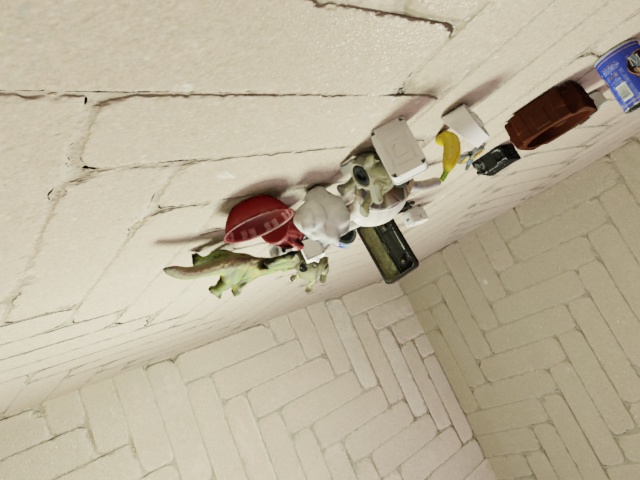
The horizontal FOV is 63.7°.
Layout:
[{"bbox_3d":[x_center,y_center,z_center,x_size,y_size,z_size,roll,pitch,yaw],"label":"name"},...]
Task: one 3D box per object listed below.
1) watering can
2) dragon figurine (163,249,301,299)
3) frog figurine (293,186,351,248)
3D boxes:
[{"bbox_3d":[0.193,-0.122,1.355,0.349,0.105,0.221,-28,-14,-12],"label":"watering can"},{"bbox_3d":[-0.168,0.055,1.241,0.242,0.123,0.409,-18,-8,14],"label":"dragon figurine"},{"bbox_3d":[0.004,-0.058,1.158,0.122,0.139,0.158,-11,-14,6],"label":"frog figurine"}]
